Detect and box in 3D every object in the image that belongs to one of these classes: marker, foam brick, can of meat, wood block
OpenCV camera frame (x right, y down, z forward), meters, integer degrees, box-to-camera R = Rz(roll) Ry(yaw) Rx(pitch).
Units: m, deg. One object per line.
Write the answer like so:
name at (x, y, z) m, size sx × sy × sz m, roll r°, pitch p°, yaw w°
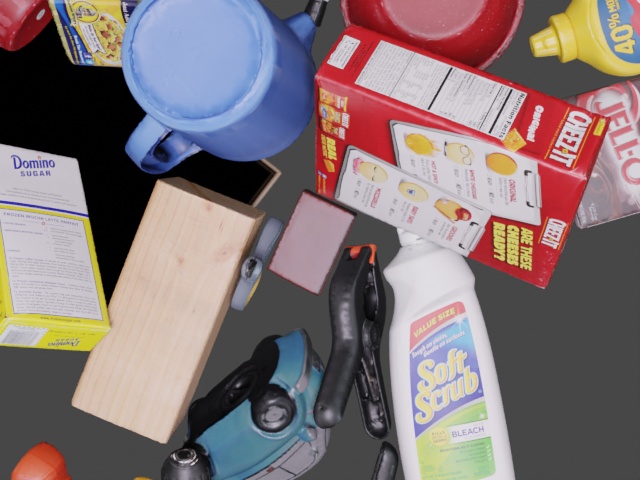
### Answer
marker at (0.011, -0.241, 0.929) m, size 0.020 × 0.020 × 0.121 m, roll 21°, pitch 96°, yaw 2°
foam brick at (-0.006, 0.001, 0.934) m, size 0.051 × 0.053 × 0.078 m, roll 25°, pitch 95°, yaw 2°
can of meat at (-0.177, -0.192, 0.908) m, size 0.084 × 0.102 × 0.057 m, roll 4°, pitch 54°, yaw 6°
wood block at (-0.129, 0.057, 0.928) m, size 0.090 × 0.091 × 0.206 m, roll 22°, pitch 96°, yaw 2°

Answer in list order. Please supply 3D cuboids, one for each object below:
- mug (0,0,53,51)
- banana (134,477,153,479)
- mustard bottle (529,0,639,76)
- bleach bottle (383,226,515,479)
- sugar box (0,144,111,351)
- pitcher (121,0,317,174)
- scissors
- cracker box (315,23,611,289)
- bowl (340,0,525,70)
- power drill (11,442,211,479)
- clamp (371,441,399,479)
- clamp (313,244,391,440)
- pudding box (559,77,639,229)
mug at (-0.280, -0.209, 0.921) m, size 0.081 × 0.093 × 0.117 m, roll 40°, pitch 103°, yaw -5°
banana at (-0.105, 0.297, 0.972) m, size 0.069 × 0.037 × 0.198 m, roll -24°, pitch 92°, yaw 5°
mustard bottle at (0.271, -0.191, 0.895) m, size 0.191 × 0.058 × 0.096 m, roll -17°, pitch 97°, yaw 6°
bleach bottle at (0.099, 0.108, 0.931) m, size 0.102 × 0.068 × 0.251 m, roll -12°, pitch 91°, yaw 5°
sugar box at (-0.238, 0.005, 0.894) m, size 0.048 × 0.093 × 0.176 m, roll -44°, pitch 51°, yaw 35°
pitcher at (-0.082, -0.123, 0.833) m, size 0.145 × 0.243 × 0.149 m, roll 4°, pitch 93°, yaw 4°
scissors at (-0.048, 0.008, 0.875) m, size 0.016 × 0.202 × 0.096 m, roll 24°, pitch 72°, yaw -1°
cracker box at (0.104, -0.065, 0.845) m, size 0.214 × 0.164 × 0.072 m, roll 23°, pitch 62°, yaw 13°
bowl at (0.096, -0.213, 0.908) m, size 0.162 × 0.055 × 0.162 m, roll 0°, pitch 94°, yaw 4°
power drill at (-0.172, 0.236, 0.918) m, size 0.188 × 0.057 × 0.184 m, roll 13°, pitch 121°, yaw 20°
clamp at (0.031, 0.292, 0.962) m, size 0.164 × 0.036 × 0.210 m, roll -28°, pitch 94°, yaw 6°
clamp at (0.027, 0.087, 0.907) m, size 0.039 × 0.120 × 0.171 m, roll -6°, pitch 82°, yaw 20°
pudding box at (0.249, -0.075, 0.915) m, size 0.090 × 0.039 × 0.113 m, roll -16°, pitch 93°, yaw 5°
